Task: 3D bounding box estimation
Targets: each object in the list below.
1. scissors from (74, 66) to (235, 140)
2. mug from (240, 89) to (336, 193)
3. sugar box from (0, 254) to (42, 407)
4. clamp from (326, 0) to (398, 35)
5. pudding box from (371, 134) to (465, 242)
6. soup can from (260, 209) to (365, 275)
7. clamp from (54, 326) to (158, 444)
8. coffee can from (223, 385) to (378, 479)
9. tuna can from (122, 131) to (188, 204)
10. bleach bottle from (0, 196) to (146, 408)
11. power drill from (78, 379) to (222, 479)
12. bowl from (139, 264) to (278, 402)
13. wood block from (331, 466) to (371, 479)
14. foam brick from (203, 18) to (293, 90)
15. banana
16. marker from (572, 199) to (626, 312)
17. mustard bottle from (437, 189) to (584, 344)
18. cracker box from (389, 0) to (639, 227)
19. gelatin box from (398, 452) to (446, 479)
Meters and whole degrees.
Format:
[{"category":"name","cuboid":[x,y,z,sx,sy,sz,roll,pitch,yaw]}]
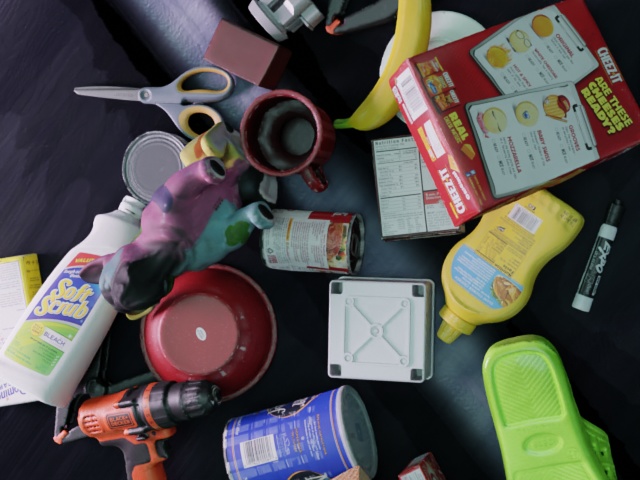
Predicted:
[{"category":"scissors","cuboid":[-0.192,-0.151,1.248,0.202,0.016,0.096,-10,88,16]},{"category":"mug","cuboid":[-0.024,-0.104,1.166,0.093,0.081,0.117,-34,82,14]},{"category":"sugar box","cuboid":[-0.376,0.110,1.292,0.093,0.048,0.176,-10,91,14]},{"category":"clamp","cuboid":[0.074,-0.312,1.155,0.210,0.036,0.164,-40,85,15]},{"category":"pudding box","cuboid":[0.106,-0.058,1.148,0.090,0.039,0.113,-6,84,13]},{"category":"soup can","cuboid":[-0.008,0.001,1.171,0.102,0.068,0.068,4,92,17]},{"category":"clamp","cuboid":[-0.248,0.177,1.259,0.120,0.039,0.171,31,97,19]},{"category":"coffee can","cuboid":[-0.020,0.225,1.160,0.140,0.102,0.103,-18,86,16]},{"category":"tuna can","cuboid":[-0.183,-0.083,1.238,0.086,0.033,0.086,0,91,16]},{"category":"bleach bottle","cuboid":[-0.278,0.061,1.234,0.103,0.068,0.251,24,81,18]},{"category":"power drill","cuboid":[-0.168,0.248,1.198,0.185,0.057,0.187,-13,100,28]},{"category":"bowl","cuboid":[-0.131,0.105,1.201,0.162,0.055,0.162,0,87,6]},{"category":"wood block","cuboid":[0.062,0.347,1.101,0.090,0.091,0.206,-32,110,16]},{"category":"foam brick","cuboid":[-0.080,-0.207,1.196,0.078,0.053,0.051,28,98,15]},{"category":"banana","cuboid":[0.078,-0.193,1.136,0.070,0.037,0.198,31,107,17]},{"category":"marker","cuboid":[0.291,0.015,1.109,0.020,0.020,0.121,20,96,15]},{"category":"mustard bottle","cuboid":[0.184,0.028,1.120,0.096,0.058,0.192,38,100,18]},{"category":"cracker box","cuboid":[0.196,-0.129,1.058,0.213,0.072,0.164,-23,84,-20]},{"category":"gelatin box","cuboid":[0.122,0.277,1.135,0.030,0.073,0.089,-29,83,14]}]
